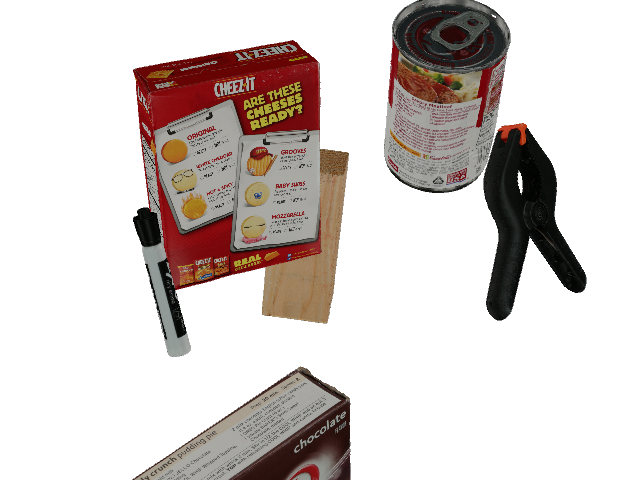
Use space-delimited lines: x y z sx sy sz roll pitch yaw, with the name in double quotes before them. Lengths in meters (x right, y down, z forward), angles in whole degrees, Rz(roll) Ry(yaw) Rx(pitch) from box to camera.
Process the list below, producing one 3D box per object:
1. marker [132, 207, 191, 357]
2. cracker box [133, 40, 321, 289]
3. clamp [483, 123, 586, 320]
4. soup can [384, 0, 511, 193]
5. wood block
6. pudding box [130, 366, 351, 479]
"marker" -0.123 0.032 0.828 0.020 0.121 0.020 -10 18 3
"cracker box" -0.085 -0.072 1.029 0.164 0.214 0.072 -14 35 -19
"clamp" 0.176 -0.014 0.947 0.120 0.171 0.039 -26 11 -40
"soup can" 0.075 -0.087 0.648 0.068 0.068 0.102 0 -40 -1
"wood block" -0.020 -0.009 1.379 0.090 0.206 0.090 7 24 2
"pudding box" -0.036 0.124 0.492 0.039 0.090 0.113 30 47 34
